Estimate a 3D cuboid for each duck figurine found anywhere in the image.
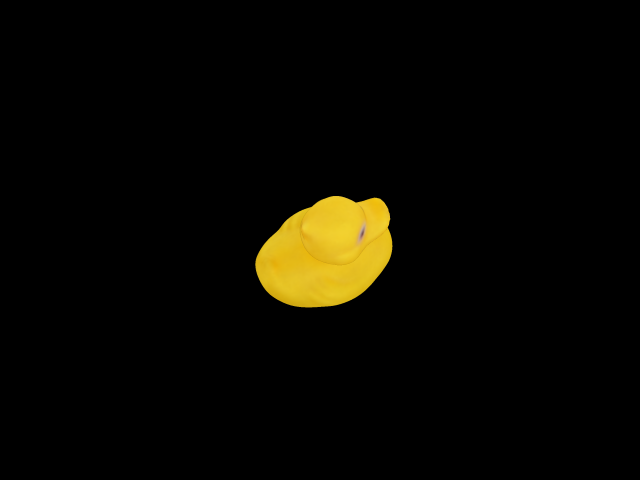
[{"bbox_3d":[0.004,0.001,0.400,0.104,0.086,0.077,-21,72,-7],"label":"duck figurine"}]
